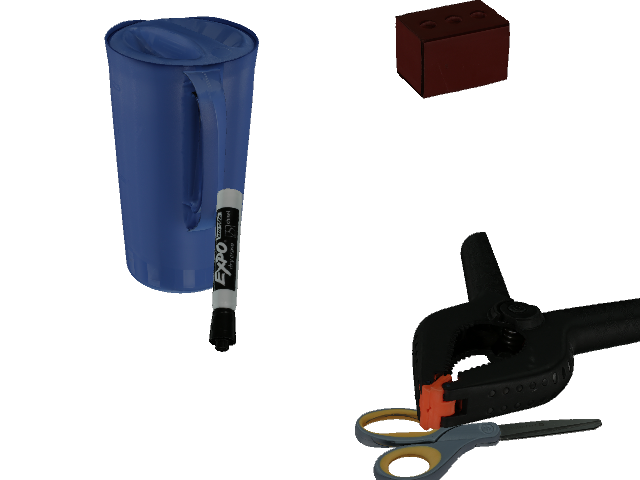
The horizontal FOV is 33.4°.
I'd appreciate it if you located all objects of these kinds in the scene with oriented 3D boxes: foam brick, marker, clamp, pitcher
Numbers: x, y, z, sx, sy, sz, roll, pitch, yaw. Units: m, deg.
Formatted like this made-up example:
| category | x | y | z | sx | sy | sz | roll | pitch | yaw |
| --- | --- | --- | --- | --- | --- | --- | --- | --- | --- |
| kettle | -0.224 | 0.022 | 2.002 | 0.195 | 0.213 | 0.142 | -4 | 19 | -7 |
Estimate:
| category | x | y | z | sx | sy | sz | roll | pitch | yaw |
| --- | --- | --- | --- | --- | --- | --- | --- | --- | --- |
| foam brick | 0.105 | -0.154 | 0.854 | 0.078 | 0.051 | 0.053 | -15 | 36 | -15 |
| marker | -0.067 | 0.020 | 0.758 | 0.020 | 0.121 | 0.020 | 1 | -25 | 0 |
| clamp | 0.112 | 0.052 | 0.655 | 0.165 | 0.036 | 0.209 | 22 | 33 | 38 |
| pitcher | -0.124 | -0.072 | 0.974 | 0.145 | 0.243 | 0.149 | 14 | 31 | 18 |

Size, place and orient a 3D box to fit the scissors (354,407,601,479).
| category | x | y | z | sx | sy | sz | roll | pitch | yaw |
| --- | --- | --- | --- | --- | --- | --- | --- | --- | --- |
| scissors | 0.126 | 0.168 | 0.855 | 0.202 | 0.016 | 0.096 | 3 | 32 | 7 |
